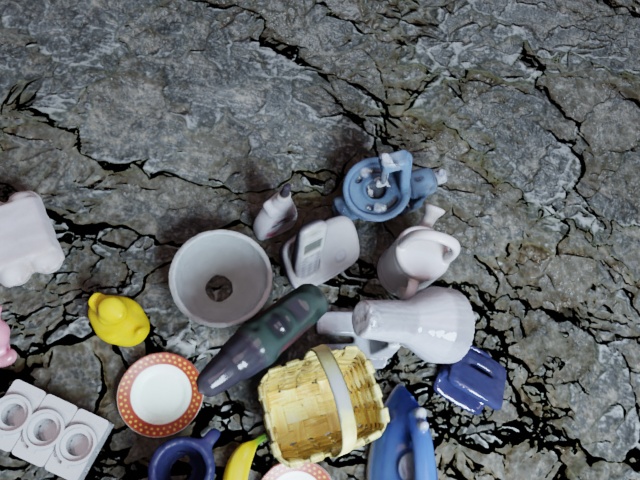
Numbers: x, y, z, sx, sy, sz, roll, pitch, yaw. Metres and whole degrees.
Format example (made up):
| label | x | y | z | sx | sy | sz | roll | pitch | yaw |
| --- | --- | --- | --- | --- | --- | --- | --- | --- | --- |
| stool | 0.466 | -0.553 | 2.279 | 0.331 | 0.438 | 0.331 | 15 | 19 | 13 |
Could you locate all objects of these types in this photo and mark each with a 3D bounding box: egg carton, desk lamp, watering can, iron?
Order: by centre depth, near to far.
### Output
| label | x | y | z | sx | sy | sz | roll | pitch | yaw |
| --- | --- | --- | --- | --- | --- | --- | --- | --- | --- |
| iron | 0.143 | 0.344 | 0.880 | 0.119 | 0.141 | 0.258 | 6 | 68 | -10 |
| desk lamp | 0.112 | 0.145 | 0.911 | 0.203 | 0.213 | 0.118 | 1 | 69 | -12 |
| egg carton | -0.481 | -0.003 | 0.915 | 0.107 | 0.069 | 0.150 | -24 | 76 | -20 |
| watering can | 0.172 | 0.019 | 0.984 | 0.101 | 0.194 | 0.173 | 0 | 69 | -12 |

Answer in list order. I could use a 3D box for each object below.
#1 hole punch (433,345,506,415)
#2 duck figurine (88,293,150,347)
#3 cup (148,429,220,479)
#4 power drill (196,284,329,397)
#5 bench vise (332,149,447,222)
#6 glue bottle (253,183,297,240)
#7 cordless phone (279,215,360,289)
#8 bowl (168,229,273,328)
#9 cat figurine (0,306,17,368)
| label | x | y | z | sx | sy | sz | roll | pitch | yaw |
| --- | --- | --- | --- | --- | --- | --- | --- | --- | --- |
| hole punch | 0.261 | 0.231 | 0.978 | 0.108 | 0.091 | 0.101 | 30 | 66 | 0 |
| duck figurine | -0.317 | 0.119 | 0.895 | 0.104 | 0.086 | 0.077 | 34 | 66 | 2 |
| cup | -0.192 | 0.326 | 0.838 | 0.091 | 0.095 | 0.118 | 41 | 66 | 5 |
| power drill | -0.090 | 0.163 | 0.862 | 0.230 | 0.208 | 0.075 | -40 | 81 | -23 |
| bench vise | 0.133 | -0.115 | 1.014 | 0.208 | 0.219 | 0.121 | -32 | 79 | -21 |
| glue bottle | -0.069 | -0.053 | 0.970 | 0.078 | 0.173 | 0.037 | -27 | 77 | -20 |
| cordless phone | 0.009 | 0.003 | 0.959 | 0.148 | 0.185 | 0.094 | -30 | 78 | -21 |
| bowl | -0.165 | 0.071 | 0.954 | 0.167 | 0.074 | 0.167 | 4 | 68 | -11 |
| cat figurine | -0.496 | 0.157 | 0.823 | 0.128 | 0.117 | 0.067 | -40 | 82 | -23 |
